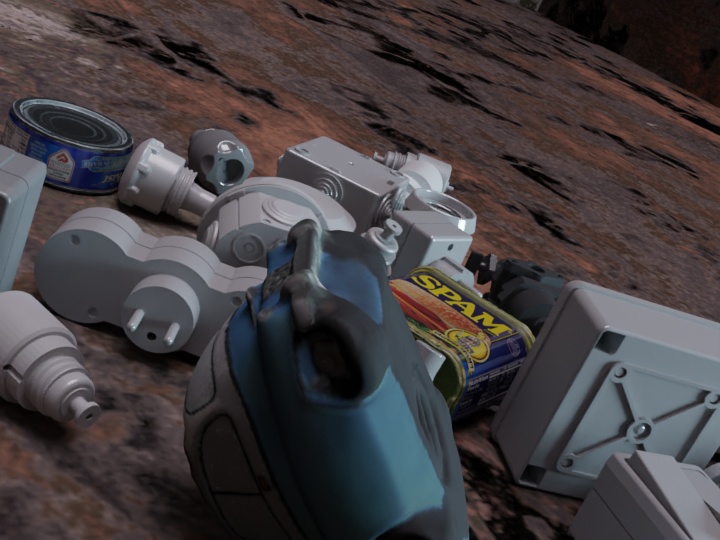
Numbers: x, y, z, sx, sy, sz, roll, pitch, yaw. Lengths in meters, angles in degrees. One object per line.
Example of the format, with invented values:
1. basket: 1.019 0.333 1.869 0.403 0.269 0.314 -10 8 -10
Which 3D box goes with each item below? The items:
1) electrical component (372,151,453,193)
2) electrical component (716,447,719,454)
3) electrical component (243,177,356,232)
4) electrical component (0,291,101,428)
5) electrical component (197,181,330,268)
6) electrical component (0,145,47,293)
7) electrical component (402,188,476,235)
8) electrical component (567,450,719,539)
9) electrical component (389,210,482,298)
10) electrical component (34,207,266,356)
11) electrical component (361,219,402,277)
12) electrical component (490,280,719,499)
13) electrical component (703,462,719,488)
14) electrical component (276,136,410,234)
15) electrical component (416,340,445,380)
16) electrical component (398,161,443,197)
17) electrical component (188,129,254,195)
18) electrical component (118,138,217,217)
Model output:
1. electrical component: 0.048 -0.089 0.993 0.078 0.040 0.040 21 21 -5
2. electrical component: 0.255 0.086 0.745 0.099 0.064 0.099 20 21 -8
3. electrical component: -0.047 -0.026 0.720 0.080 0.051 0.080 20 20 -8
4. electrical component: -0.141 0.042 0.471 0.078 0.040 0.040 36 24 29
5. electrical component: -0.056 -0.007 0.628 0.080 0.080 0.051 17 27 -16
6. electrical component: -0.190 -0.022 0.496 0.062 0.096 0.061 21 21 -6
7. electrical component: 0.054 -0.026 0.817 0.058 0.057 0.078 17 21 -16
8. electrical component: 0.158 0.137 0.521 0.062 0.061 0.096 13 23 -26
9. electrical component: 0.050 0.006 0.723 0.047 0.065 0.077 -2 32 -49
10. electrical component: -0.100 0.018 0.553 0.138 0.052 0.073 21 20 -5
11. electrical component: 0.000 0.000 0.678 0.040 0.078 0.040 28 30 -18
12. electrical component: 0.146 0.073 0.599 0.109 0.108 0.056 16 24 -19
13. electrical component: 0.212 0.140 0.596 0.066 0.048 0.055 18 29 -14
14. electrical component: -0.016 -0.064 0.851 0.100 0.048 0.100 27 21 11
15. electrical component: 0.020 0.065 0.543 0.048 0.062 0.048 32 2 -1
16. electrical component: 0.043 -0.066 0.924 0.043 0.043 0.081 25 21 6
17. electrical component: -0.110 -0.087 0.816 0.043 0.043 0.062 7 25 -36
18. electrical component: -0.128 -0.056 0.722 0.062 0.048 0.048 27 20 -10
